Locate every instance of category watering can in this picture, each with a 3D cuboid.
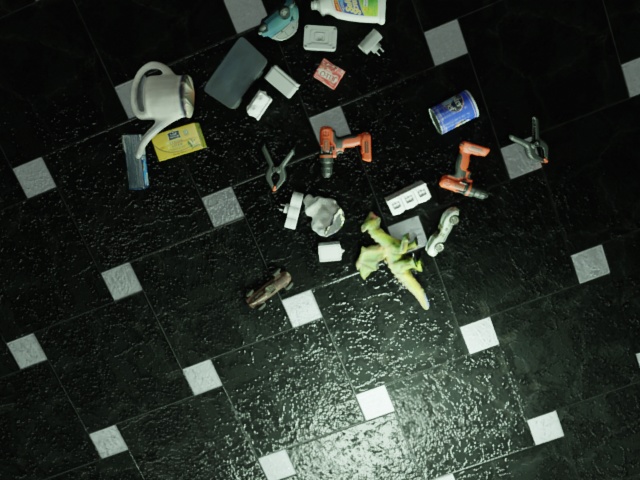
[{"bbox_3d":[-0.548,-0.457,1.797,0.224,0.103,0.350,-2,83,3],"label":"watering can"}]

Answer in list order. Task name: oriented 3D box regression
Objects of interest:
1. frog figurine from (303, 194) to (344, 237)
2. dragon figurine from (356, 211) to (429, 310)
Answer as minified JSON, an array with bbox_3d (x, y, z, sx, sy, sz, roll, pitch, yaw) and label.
[{"bbox_3d":[0.006,-0.096,1.900,0.161,0.123,0.135,35,114,30],"label":"frog figurine"},{"bbox_3d":[0.257,0.088,1.938,0.242,0.123,0.407,-10,100,20],"label":"dragon figurine"}]
